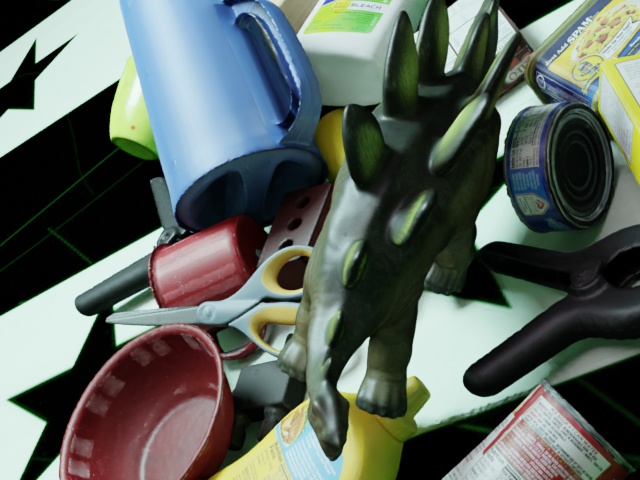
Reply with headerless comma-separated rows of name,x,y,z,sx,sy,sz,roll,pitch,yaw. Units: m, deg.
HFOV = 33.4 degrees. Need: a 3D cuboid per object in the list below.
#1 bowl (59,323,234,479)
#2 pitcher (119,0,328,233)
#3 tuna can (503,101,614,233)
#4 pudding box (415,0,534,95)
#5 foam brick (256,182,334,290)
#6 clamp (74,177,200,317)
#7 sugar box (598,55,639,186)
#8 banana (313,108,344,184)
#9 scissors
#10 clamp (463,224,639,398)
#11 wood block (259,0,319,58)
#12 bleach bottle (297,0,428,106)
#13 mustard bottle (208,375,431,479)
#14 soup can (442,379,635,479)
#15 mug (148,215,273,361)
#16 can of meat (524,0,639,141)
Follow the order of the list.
bowl,-0.118,0.145,0.793,0.162,0.055,0.162,-26,43,26
pitcher,-0.087,-0.139,0.919,0.149,0.145,0.243,-21,66,0
tuna can,0.158,-0.048,0.700,0.034,0.086,0.086,-3,53,45
pudding box,0.124,-0.156,0.892,0.090,0.039,0.113,-36,37,14
foam brick,-0.006,0.001,0.860,0.053,0.051,0.078,-11,47,41
clamp,-0.135,0.001,1.015,0.210,0.036,0.164,-4,53,43
sugar box,0.234,-0.051,0.628,0.093,0.048,0.176,-9,43,2
banana,0.034,-0.071,0.904,0.070,0.037,0.198,-41,34,9
scissors,-0.072,0.040,0.822,0.202,0.016,0.096,12,81,27
clamp,0.164,0.025,0.661,0.172,0.039,0.120,-22,44,23
wood block,-0.049,-0.187,1.067,0.206,0.090,0.090,-54,33,-10
bleach bottle,0.051,-0.231,1.007,0.103,0.068,0.250,5,49,22
mustard bottle,-0.006,0.155,0.695,0.192,0.058,0.096,-41,34,9
soup can,0.110,0.135,0.580,0.102,0.068,0.069,-45,34,3
mug,-0.078,0.041,0.878,0.082,0.093,0.117,-25,69,21
can of meat,0.210,-0.126,0.751,0.102,0.057,0.084,-45,35,3
